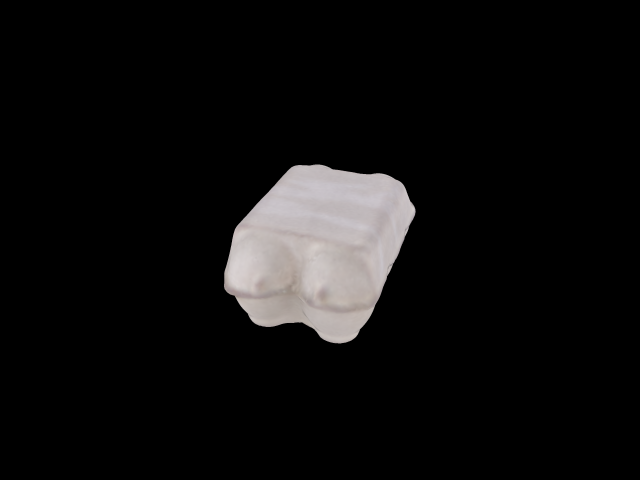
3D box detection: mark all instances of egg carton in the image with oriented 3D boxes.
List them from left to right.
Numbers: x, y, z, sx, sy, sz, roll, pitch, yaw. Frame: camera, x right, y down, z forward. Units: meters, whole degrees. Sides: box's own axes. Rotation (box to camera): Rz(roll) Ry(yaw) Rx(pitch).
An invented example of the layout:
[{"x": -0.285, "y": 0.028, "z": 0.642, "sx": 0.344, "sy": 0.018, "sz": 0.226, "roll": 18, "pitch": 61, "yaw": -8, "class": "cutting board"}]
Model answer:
[{"x": 0.004, "y": 0.001, "z": 0.400, "sx": 0.107, "sy": 0.069, "sz": 0.150, "roll": 10, "pitch": 34, "yaw": 16, "class": "egg carton"}]
